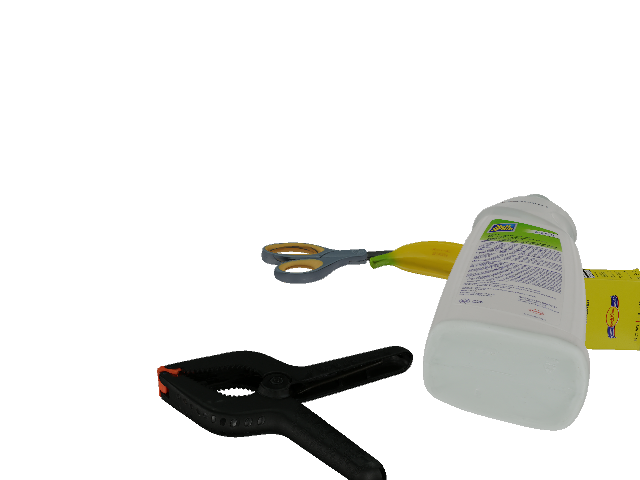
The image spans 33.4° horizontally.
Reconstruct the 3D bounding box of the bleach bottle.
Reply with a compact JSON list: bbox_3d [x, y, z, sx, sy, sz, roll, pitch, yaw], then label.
[{"bbox_3d":[0.143,0.029,0.740,0.103,0.068,0.250,12,28,13],"label":"bleach bottle"}]

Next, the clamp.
[{"bbox_3d":[-0.028,0.123,0.871,0.210,0.036,0.164,10,30,16],"label":"clamp"}]

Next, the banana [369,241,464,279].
[{"bbox_3d":[0.144,0.035,1.037,0.198,0.037,0.069,15,44,40],"label":"banana"}]

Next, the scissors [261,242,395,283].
[{"bbox_3d":[0.033,0.025,1.178,0.202,0.016,0.096,3,24,4],"label":"scissors"}]

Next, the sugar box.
[{"bbox_3d":[0.294,0.081,1.270,0.176,0.093,0.048,0,18,-4],"label":"sugar box"}]
